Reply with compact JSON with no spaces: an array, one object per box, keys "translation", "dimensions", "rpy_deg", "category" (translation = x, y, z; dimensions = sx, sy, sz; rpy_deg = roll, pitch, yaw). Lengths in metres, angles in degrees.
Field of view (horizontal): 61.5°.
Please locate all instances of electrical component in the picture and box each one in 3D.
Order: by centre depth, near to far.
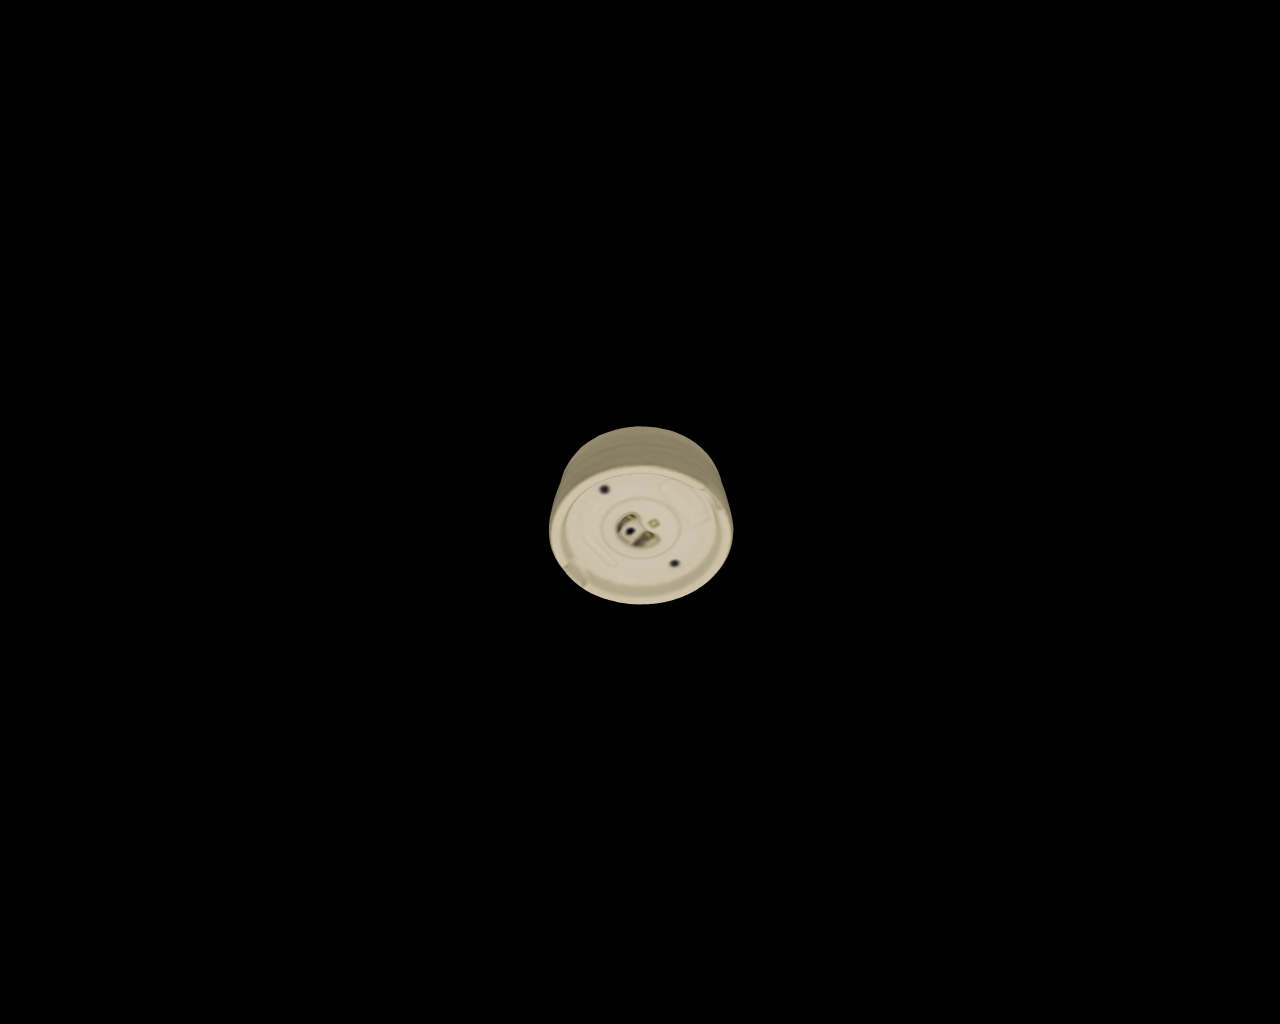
[{"translation":[0.001,-0.003,0.650],"dimensions":[0.108,0.108,0.060],"rpy_deg":[0,39,0],"category":"electrical component"}]
